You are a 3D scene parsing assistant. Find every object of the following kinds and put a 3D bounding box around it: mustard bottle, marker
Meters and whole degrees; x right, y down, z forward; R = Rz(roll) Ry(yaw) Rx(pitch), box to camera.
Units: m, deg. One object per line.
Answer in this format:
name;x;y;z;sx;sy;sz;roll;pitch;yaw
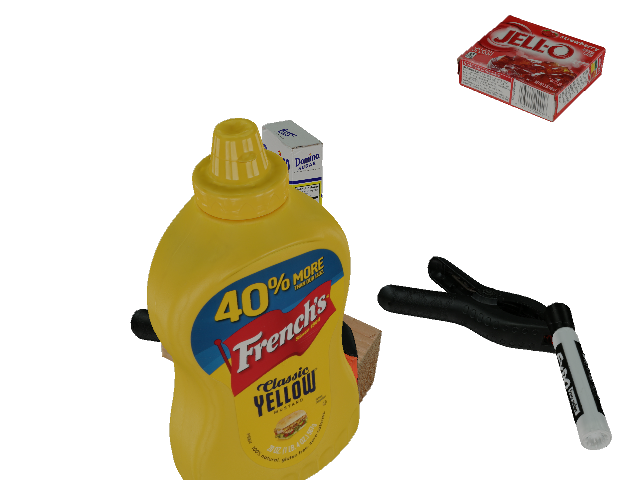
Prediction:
mustard bottle;-0.030;0.031;0.492;0.096;0.192;0.058;-21;38;-23
marker;0.165;0.083;0.691;0.020;0.020;0.121;0;38;-2

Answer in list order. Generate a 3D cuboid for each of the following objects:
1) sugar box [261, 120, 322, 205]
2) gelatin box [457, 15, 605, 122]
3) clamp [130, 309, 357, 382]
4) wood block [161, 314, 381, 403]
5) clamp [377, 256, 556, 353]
sugar box;-0.034;-0.042;1.242;0.048;0.176;0.093;-13;27;-22
gelatin box;0.162;-0.136;0.827;0.089;0.030;0.073;29;54;30
clamp;-0.033;0.073;0.876;0.164;0.036;0.210;-20;26;-40
wood block;-0.052;0.105;1.085;0.206;0.090;0.090;24;48;18
clamp;0.149;0.058;0.988;0.172;0.039;0.120;19;30;17
